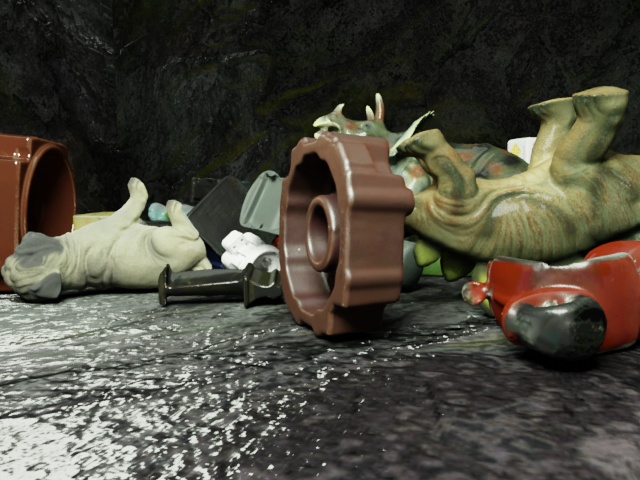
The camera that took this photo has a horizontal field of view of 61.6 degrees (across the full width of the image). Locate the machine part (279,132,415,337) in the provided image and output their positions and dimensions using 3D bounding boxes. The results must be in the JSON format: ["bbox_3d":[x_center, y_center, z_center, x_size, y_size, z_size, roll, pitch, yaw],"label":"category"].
[{"bbox_3d":[0.013,-0.005,0.458,0.056,0.179,0.179,1,3,-23],"label":"machine part"}]

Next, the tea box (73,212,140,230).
[{"bbox_3d":[-0.341,0.003,0.872,0.068,0.098,0.170,-1,3,-9],"label":"tea box"}]

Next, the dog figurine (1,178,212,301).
[{"bbox_3d":[-0.249,0.035,0.644,0.173,0.121,0.190,26,46,22],"label":"dog figurine"}]

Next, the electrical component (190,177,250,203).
[{"bbox_3d":[-0.152,-0.077,0.900,0.119,0.047,0.075,7,6,32],"label":"electrical component"}]

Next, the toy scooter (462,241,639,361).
[{"bbox_3d":[0.191,0.042,0.412,0.184,0.075,0.135,-8,6,-25],"label":"toy scooter"}]

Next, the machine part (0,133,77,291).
[{"bbox_3d":[-0.398,-0.037,0.720,0.087,0.201,0.201,1,4,-6],"label":"machine part"}]

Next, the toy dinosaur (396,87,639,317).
[{"bbox_3d":[0.233,-0.035,0.501,0.472,0.198,0.105,-10,11,13],"label":"toy dinosaur"}]

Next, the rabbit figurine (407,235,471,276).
[{"bbox_3d":[0.201,-0.036,0.762,0.159,0.170,0.121,1,5,38],"label":"rabbit figurine"}]

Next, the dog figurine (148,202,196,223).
[{"bbox_3d":[-0.167,-0.003,0.892,0.219,0.108,0.191,6,4,28],"label":"dog figurine"}]

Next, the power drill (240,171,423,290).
[{"bbox_3d":[-0.001,-0.002,0.669,0.232,0.086,0.207,13,-21,44],"label":"power drill"}]

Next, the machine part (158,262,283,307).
[{"bbox_3d":[-0.108,0.048,0.588,0.139,0.039,0.084,-1,18,0],"label":"machine part"}]

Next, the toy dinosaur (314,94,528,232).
[{"bbox_3d":[0.183,-0.064,0.669,0.405,0.192,0.131,20,-12,25],"label":"toy dinosaur"}]

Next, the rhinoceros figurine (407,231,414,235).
[{"bbox_3d":[0.209,-0.023,0.909,0.073,0.112,0.190,-4,-19,44],"label":"rhinoceros figurine"}]

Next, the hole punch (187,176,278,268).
[{"bbox_3d":[-0.127,-0.007,0.749,0.092,0.116,0.142,-40,10,51],"label":"hole punch"}]

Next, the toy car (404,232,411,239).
[{"bbox_3d":[0.123,-0.032,0.997,0.053,0.089,0.202,-11,-10,-17],"label":"toy car"}]
